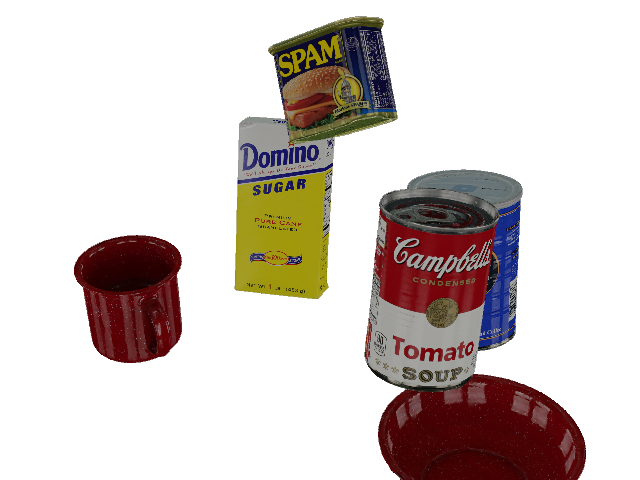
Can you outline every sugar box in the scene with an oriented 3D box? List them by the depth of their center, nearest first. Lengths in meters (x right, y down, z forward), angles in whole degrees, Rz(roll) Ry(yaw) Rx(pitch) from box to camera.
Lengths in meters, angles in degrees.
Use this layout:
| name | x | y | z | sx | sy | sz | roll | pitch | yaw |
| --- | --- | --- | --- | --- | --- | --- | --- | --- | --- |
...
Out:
| name | x | y | z | sx | sy | sz | roll | pitch | yaw |
| --- | --- | --- | --- | --- | --- | --- | --- | --- | --- |
| sugar box | -0.037 | -0.033 | 1.081 | 0.093 | 0.176 | 0.048 | 5 | 16 | 12 |

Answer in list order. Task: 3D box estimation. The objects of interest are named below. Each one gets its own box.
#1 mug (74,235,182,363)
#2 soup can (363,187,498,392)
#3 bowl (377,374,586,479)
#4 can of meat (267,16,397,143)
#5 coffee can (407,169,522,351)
| name | x | y | z | sx | sy | sz | roll | pitch | yaw |
| --- | --- | --- | --- | --- | --- | --- | --- | --- | --- |
| mug | -0.159 | 0.059 | 0.936 | 0.093 | 0.081 | 0.117 | -21 | 37 | -28 |
| soup can | 0.063 | 0.028 | 0.621 | 0.068 | 0.102 | 0.068 | 4 | 21 | -2 |
| bowl | 0.126 | 0.176 | 0.849 | 0.162 | 0.055 | 0.162 | 0 | 31 | 0 |
| can of meat | 0.011 | -0.132 | 0.895 | 0.102 | 0.084 | 0.057 | -12 | -1 | 40 |
| coffee can | 0.130 | 0.017 | 0.977 | 0.103 | 0.140 | 0.103 | -2 | 21 | 0 |
